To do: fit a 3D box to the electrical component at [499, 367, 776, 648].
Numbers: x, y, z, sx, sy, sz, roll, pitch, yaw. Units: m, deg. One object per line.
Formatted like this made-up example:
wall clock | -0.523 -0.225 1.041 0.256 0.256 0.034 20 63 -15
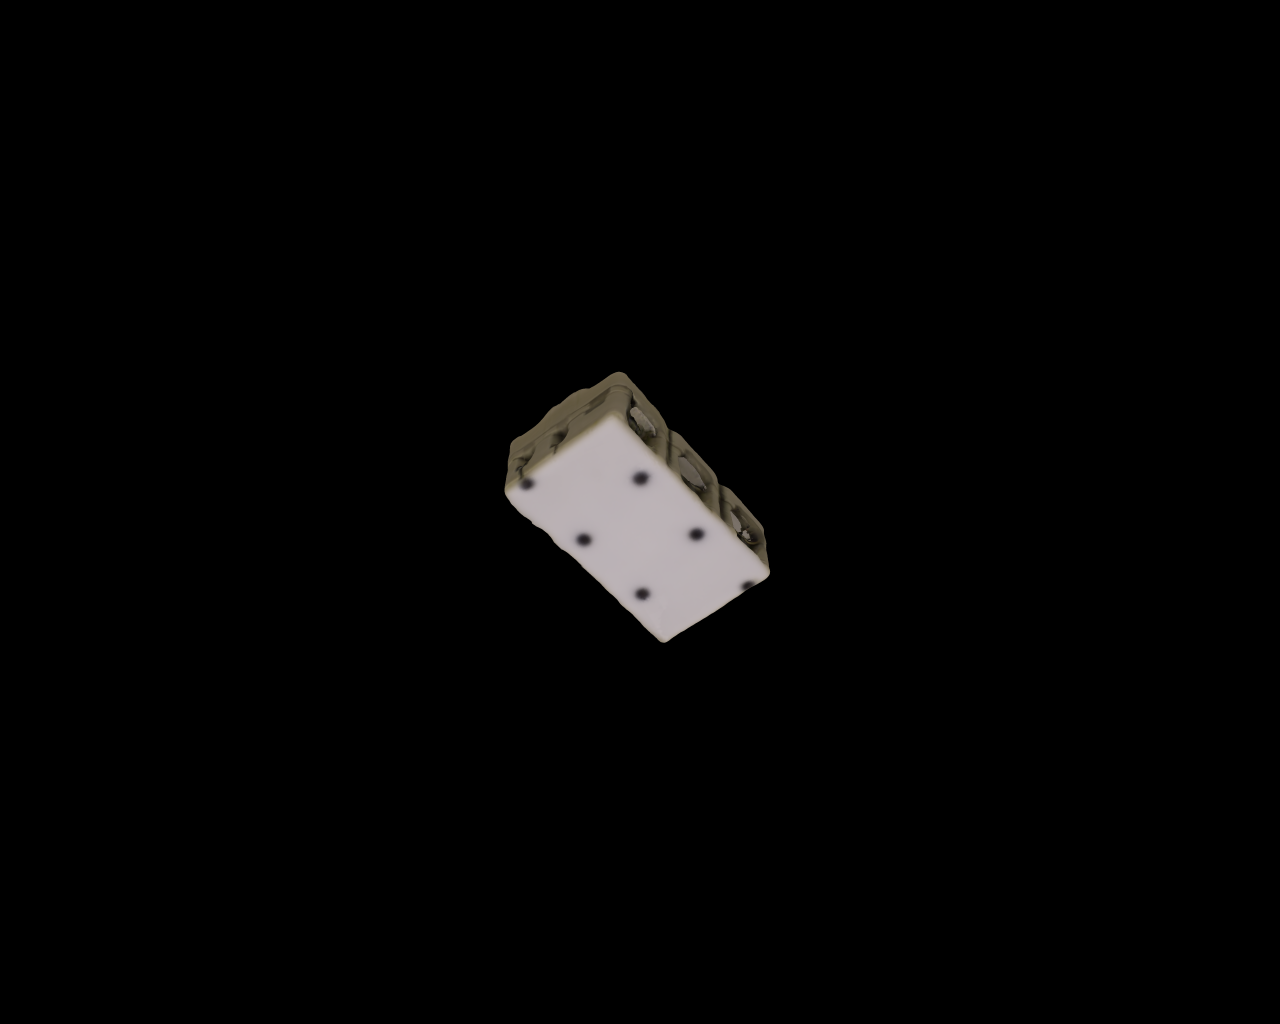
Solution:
electrical component | 0.001 -0.003 0.650 0.089 0.150 0.062 -33 28 20
